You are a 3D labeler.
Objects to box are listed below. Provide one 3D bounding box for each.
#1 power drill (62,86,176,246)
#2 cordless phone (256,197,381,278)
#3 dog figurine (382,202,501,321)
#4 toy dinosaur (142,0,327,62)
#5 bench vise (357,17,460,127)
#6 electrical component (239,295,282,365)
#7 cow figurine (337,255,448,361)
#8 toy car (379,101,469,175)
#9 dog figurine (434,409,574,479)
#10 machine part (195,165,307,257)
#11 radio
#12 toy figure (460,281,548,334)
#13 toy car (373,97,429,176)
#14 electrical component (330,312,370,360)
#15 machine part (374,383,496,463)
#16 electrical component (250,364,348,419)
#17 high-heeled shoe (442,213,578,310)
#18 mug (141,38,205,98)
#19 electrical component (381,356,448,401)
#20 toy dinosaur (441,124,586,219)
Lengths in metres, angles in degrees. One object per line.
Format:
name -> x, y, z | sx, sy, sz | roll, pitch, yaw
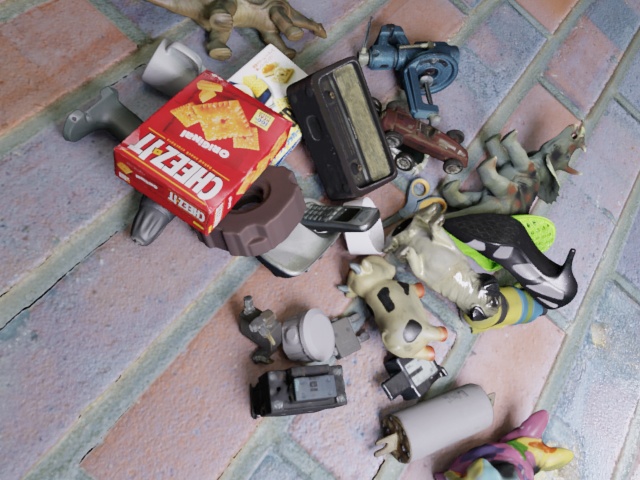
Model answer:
power drill -> -0.284, -0.127, 0.825 | 0.207, 0.086, 0.232 | 33, 58, -2
cordless phone -> -0.002, -0.002, 0.824 | 0.146, 0.184, 0.088 | -45, 119, -32
dog figurine -> 0.211, 0.046, 0.919 | 0.190, 0.121, 0.172 | 47, 14, -13
toy dinosaur -> -0.188, -0.435, 0.990 | 0.471, 0.105, 0.198 | -2, 61, -33
bench vise -> 0.190, -0.333, 1.095 | 0.224, 0.129, 0.240 | 2, 63, -19
electrical component -> -0.088, 0.136, 0.788 | 0.078, 0.102, 0.045 | 30, 50, 17
cow figurine -> 0.109, 0.102, 0.873 | 0.127, 0.085, 0.195 | 6, 41, -26
toy car -> 0.202, -0.194, 1.015 | 0.202, 0.053, 0.089 | 21, 58, -16
dog figurine -> 0.294, 0.347, 0.816 | 0.219, 0.191, 0.108 | -28, 75, -15
machine part -> -0.112, -0.053, 0.830 | 0.179, 0.056, 0.179 | -7, 46, 7
radio -> 0.040, -0.189, 0.940 | 0.131, 0.073, 0.229 | -33, 106, -38
toy figure -> 0.337, 0.117, 0.977 | 0.180, 0.089, 0.082 | -1, 63, -20
toy car -> 0.129, -0.204, 1.048 | 0.201, 0.056, 0.073 | 39, 57, -6
electrical component -> 0.035, 0.156, 0.871 | 0.094, 0.021, 0.063 | -21, 78, -28
machine part -> 0.187, 0.286, 0.848 | 0.243, 0.079, 0.079 | -11, 73, -26
electrical component -> -0.030, 0.213, 0.755 | 0.115, 0.134, 0.058 | -2, 69, -22
high-heeled shoe -> 0.330, 0.041, 0.948 | 0.249, 0.145, 0.086 | 18, 46, 16
mug -> -0.230, -0.283, 0.904 | 0.107, 0.109, 0.081 | 30, 54, -25
electrical component -> 0.143, 0.221, 0.874 | 0.119, 0.048, 0.075 | -30, 82, -30
toy dinosaur -> 0.374, -0.094, 1.074 | 0.405, 0.131, 0.192 | -44, 98, -22
